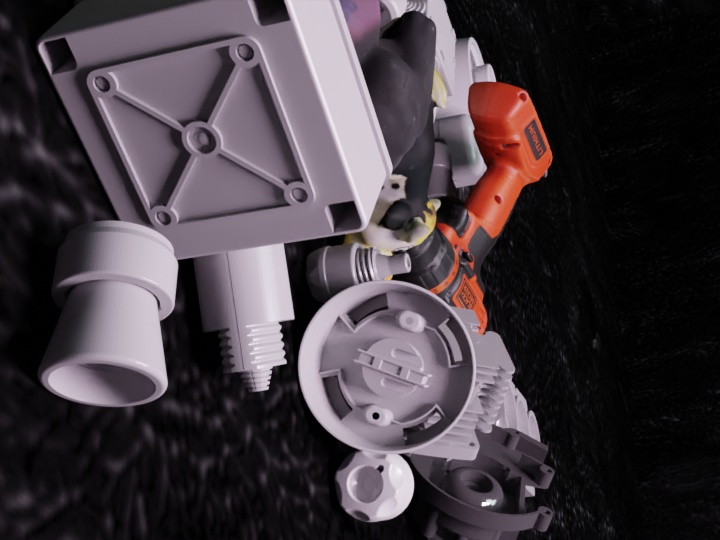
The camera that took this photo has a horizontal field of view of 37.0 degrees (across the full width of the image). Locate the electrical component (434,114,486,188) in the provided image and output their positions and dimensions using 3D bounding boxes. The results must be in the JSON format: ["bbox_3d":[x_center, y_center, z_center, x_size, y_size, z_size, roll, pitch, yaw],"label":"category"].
[{"bbox_3d":[0.092,-0.109,0.999,0.095,0.059,0.053,10,71,-72],"label":"electrical component"}]

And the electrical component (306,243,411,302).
[{"bbox_3d":[0.000,0.000,0.651,0.035,0.061,0.035,-9,90,-73],"label":"electrical component"}]

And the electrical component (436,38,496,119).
[{"bbox_3d":[0.104,-0.179,1.069,0.108,0.060,0.108,-10,90,-73],"label":"electrical component"}]

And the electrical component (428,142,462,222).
[{"bbox_3d":[0.063,-0.077,0.926,0.044,0.044,0.065,56,25,-53],"label":"electrical component"}]

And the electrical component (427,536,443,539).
[{"bbox_3d":[0.077,0.218,0.790,0.066,0.055,0.048,-47,126,-68],"label":"electrical component"}]

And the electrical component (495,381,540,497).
[{"bbox_3d":[0.110,0.138,0.925,0.150,0.062,0.089,48,36,-60],"label":"electrical component"}]

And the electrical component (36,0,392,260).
[{"bbox_3d":[-0.055,-0.065,0.436,0.056,0.109,0.108,-70,146,-53],"label":"electrical component"}]

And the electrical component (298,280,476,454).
[{"bbox_3d":[0.019,0.057,0.630,0.064,0.099,0.099,27,55,-76],"label":"electrical component"}]

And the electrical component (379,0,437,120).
[{"bbox_3d":[0.022,-0.166,0.823,0.073,0.052,0.138,-76,151,-52],"label":"electrical component"}]

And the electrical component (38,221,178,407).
[{"bbox_3d":[-0.090,0.016,0.389,0.045,0.045,0.055,53,32,-55],"label":"electrical component"}]

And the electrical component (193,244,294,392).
[{"bbox_3d":[-0.054,0.017,0.505,0.043,0.043,0.081,1,80,-72],"label":"electrical component"}]

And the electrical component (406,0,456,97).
[{"bbox_3d":[0.050,-0.204,0.937,0.099,0.048,0.099,62,24,-45],"label":"electrical component"}]

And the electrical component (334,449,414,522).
[{"bbox_3d":[0.012,0.130,0.653,0.062,0.043,0.043,33,50,-69],"label":"electrical component"}]
